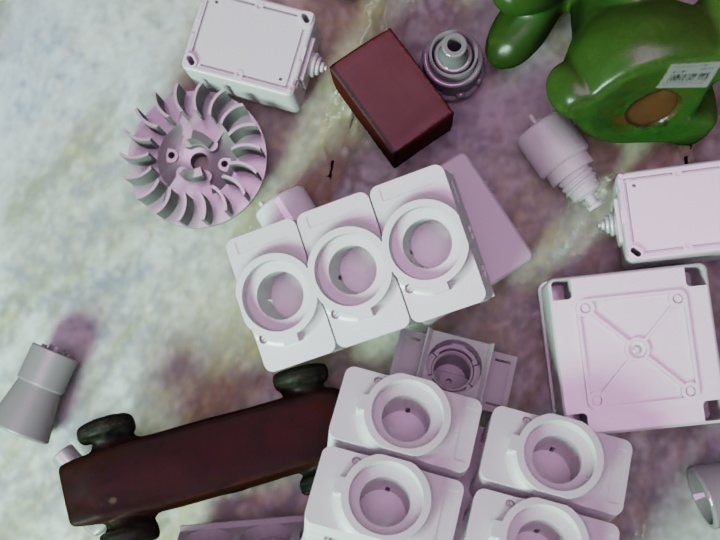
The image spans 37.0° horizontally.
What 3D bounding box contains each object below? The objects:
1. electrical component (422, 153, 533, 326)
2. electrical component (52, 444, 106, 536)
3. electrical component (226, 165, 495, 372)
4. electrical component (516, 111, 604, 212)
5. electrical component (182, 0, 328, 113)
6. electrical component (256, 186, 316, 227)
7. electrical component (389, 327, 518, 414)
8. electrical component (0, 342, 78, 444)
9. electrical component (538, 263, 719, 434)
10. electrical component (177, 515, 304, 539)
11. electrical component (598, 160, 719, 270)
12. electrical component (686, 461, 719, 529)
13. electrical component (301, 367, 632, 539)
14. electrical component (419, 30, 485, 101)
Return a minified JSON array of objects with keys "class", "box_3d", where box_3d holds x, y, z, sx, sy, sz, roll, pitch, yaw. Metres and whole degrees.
[{"class":"electrical component","box_3d":[0.059,-0.019,0.749,0.100,0.048,0.099,-33,83,-1]},{"class":"electrical component","box_3d":[-0.187,0.149,0.746,0.043,0.043,0.062,-43,82,-2]},{"class":"electrical component","box_3d":[0.000,0.000,0.696,0.150,0.062,0.089,-19,86,12]},{"class":"electrical component","box_3d":[0.144,-0.076,0.756,0.040,0.040,0.078,-34,83,-1]},{"class":"electrical component","box_3d":[-0.069,-0.153,0.765,0.096,0.061,0.061,15,85,5]},{"class":"electrical component","box_3d":[-0.041,-0.023,0.759,0.040,0.040,0.078,-32,83,-1]},{"class":"electrical component","box_3d":[0.061,0.073,0.730,0.081,0.063,0.042,15,69,4]},{"class":"electrical component","box_3d":[-0.227,0.084,0.757,0.044,0.044,0.065,22,80,5]},{"class":"electrical component","box_3d":[0.183,0.055,0.730,0.109,0.056,0.108,-6,83,2]},{"class":"electrical component","box_3d":[-0.060,0.205,0.721,0.121,0.078,0.063,-5,105,2]},{"class":"electrical component","box_3d":[0.212,-0.035,0.740,0.096,0.061,0.061,-7,81,9]},{"class":"electrical component","box_3d":[0.255,0.144,0.723,0.055,0.045,0.045,-20,83,0]},{"class":"electrical component","box_3d":[0.067,0.138,0.676,0.186,0.060,0.105,15,63,4]},{"class":"electrical component","box_3d":[0.065,-0.149,0.757,0.048,0.062,0.048,0,83,3]}]
